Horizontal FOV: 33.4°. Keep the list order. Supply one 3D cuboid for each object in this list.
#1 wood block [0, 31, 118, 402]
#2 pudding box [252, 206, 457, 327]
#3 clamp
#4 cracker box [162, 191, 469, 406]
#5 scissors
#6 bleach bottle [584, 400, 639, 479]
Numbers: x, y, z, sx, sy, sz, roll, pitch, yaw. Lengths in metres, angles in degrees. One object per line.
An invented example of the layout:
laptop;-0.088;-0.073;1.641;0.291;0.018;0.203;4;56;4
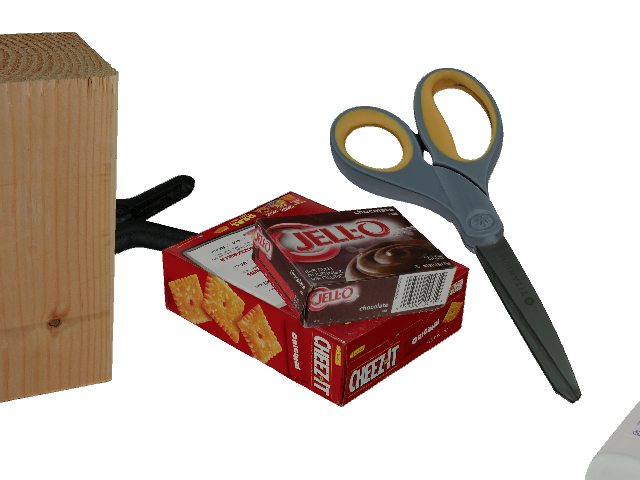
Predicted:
wood block;-0.181;-0.014;0.654;0.090;0.206;0.090;-8;30;-28
pudding box;0.021;0.015;0.725;0.113;0.039;0.090;-4;32;-28
clamp;-0.192;-0.023;1.054;0.171;0.039;0.120;0;33;-9
cracker box;-0.007;0.043;0.925;0.214;0.072;0.163;25;37;36
scissors;0.055;-0.008;0.498;0.096;0.201;0.016;-6;-40;4
bleach bottle;0.248;0.105;0.628;0.103;0.068;0.250;19;29;32
